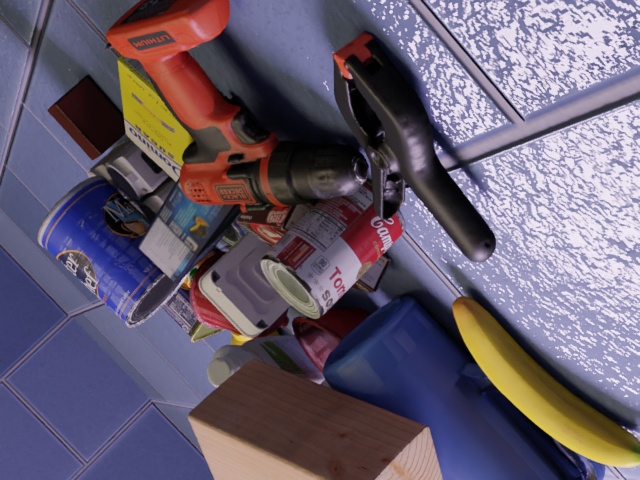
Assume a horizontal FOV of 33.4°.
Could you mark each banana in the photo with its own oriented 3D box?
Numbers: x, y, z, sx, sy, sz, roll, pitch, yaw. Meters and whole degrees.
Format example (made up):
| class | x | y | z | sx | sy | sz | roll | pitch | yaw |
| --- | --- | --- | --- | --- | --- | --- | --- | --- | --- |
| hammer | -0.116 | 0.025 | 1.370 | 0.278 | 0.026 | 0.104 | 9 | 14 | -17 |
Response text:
| class | x | y | z | sx | sy | sz | roll | pitch | yaw |
| --- | --- | --- | --- | --- | --- | --- | --- | --- | --- |
| banana | 0.181 | 0.118 | 0.841 | 0.198 | 0.037 | 0.070 | 37 | 142 | 19 |

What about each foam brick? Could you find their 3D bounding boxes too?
| class | x | y | z | sx | sy | sz | roll | pitch | yaw |
| --- | --- | --- | --- | --- | --- | --- | --- | --- | --- |
| foam brick | -0.261 | -0.138 | 1.210 | 0.078 | 0.051 | 0.053 | 50 | 160 | -15 |

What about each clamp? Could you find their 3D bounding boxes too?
| class | x | y | z | sx | sy | sz | roll | pitch | yaw |
| --- | --- | --- | --- | --- | --- | --- | --- | --- | --- |
| clamp | 0.059 | -0.057 | 0.714 | 0.120 | 0.039 | 0.171 | 26 | 154 | 41 |

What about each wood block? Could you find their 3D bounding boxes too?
| class | x | y | z | sx | sy | sz | roll | pitch | yaw |
| --- | --- | --- | --- | --- | --- | --- | --- | --- | --- |
| wood block | -0.005 | 0.186 | 0.916 | 0.206 | 0.090 | 0.091 | 14 | 132 | 42 |

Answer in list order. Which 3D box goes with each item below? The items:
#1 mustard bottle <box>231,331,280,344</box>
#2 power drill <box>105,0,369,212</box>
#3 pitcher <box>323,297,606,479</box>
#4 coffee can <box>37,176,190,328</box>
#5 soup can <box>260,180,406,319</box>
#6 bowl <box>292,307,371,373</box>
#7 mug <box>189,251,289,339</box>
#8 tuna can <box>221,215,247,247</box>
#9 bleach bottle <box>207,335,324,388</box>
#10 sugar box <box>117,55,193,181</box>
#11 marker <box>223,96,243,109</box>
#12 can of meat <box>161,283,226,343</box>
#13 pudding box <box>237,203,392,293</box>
| class | x | y | z | sx | sy | sz | roll | pitch | yaw |
| --- | --- | --- | --- | --- | --- | --- | --- | --- | --- |
| mustard bottle | -0.067 | 0.159 | 1.419 | 0.096 | 0.058 | 0.191 | 24 | 152 | 47 |
| power drill | -0.067 | -0.103 | 0.822 | 0.185 | 0.057 | 0.187 | -2 | 128 | 38 |
| pitcher | 0.123 | 0.167 | 0.944 | 0.243 | 0.149 | 0.145 | 50 | 177 | -3 |
| coffee can | -0.225 | 0.013 | 1.175 | 0.140 | 0.102 | 0.103 | 42 | 162 | 9 |
| soup can | 0.010 | 0.005 | 0.852 | 0.068 | 0.102 | 0.068 | 40 | 161 | 17 |
| bowl | 0.047 | 0.121 | 1.094 | 0.162 | 0.055 | 0.162 | 40 | 161 | 16 |
| mug | -0.081 | 0.071 | 1.225 | 0.082 | 0.093 | 0.117 | 15 | 160 | 49 |
| tuna can | -0.098 | -0.031 | 1.116 | 0.086 | 0.033 | 0.086 | 40 | 161 | 16 |
| bleach bottle | -0.052 | 0.142 | 1.161 | 0.103 | 0.068 | 0.250 | 36 | -172 | 25 |
| sugar box | -0.144 | -0.116 | 1.016 | 0.093 | 0.048 | 0.176 | 43 | 161 | 6 |
| marker | -0.048 | -0.077 | 0.933 | 0.121 | 0.020 | 0.020 | 51 | 161 | -17 |
| can of meat | -0.158 | 0.078 | 1.385 | 0.084 | 0.057 | 0.101 | 43 | -156 | 15 |
| pudding box | -0.006 | 0.001 | 0.936 | 0.113 | 0.039 | 0.090 | 33 | 169 | -27 |
